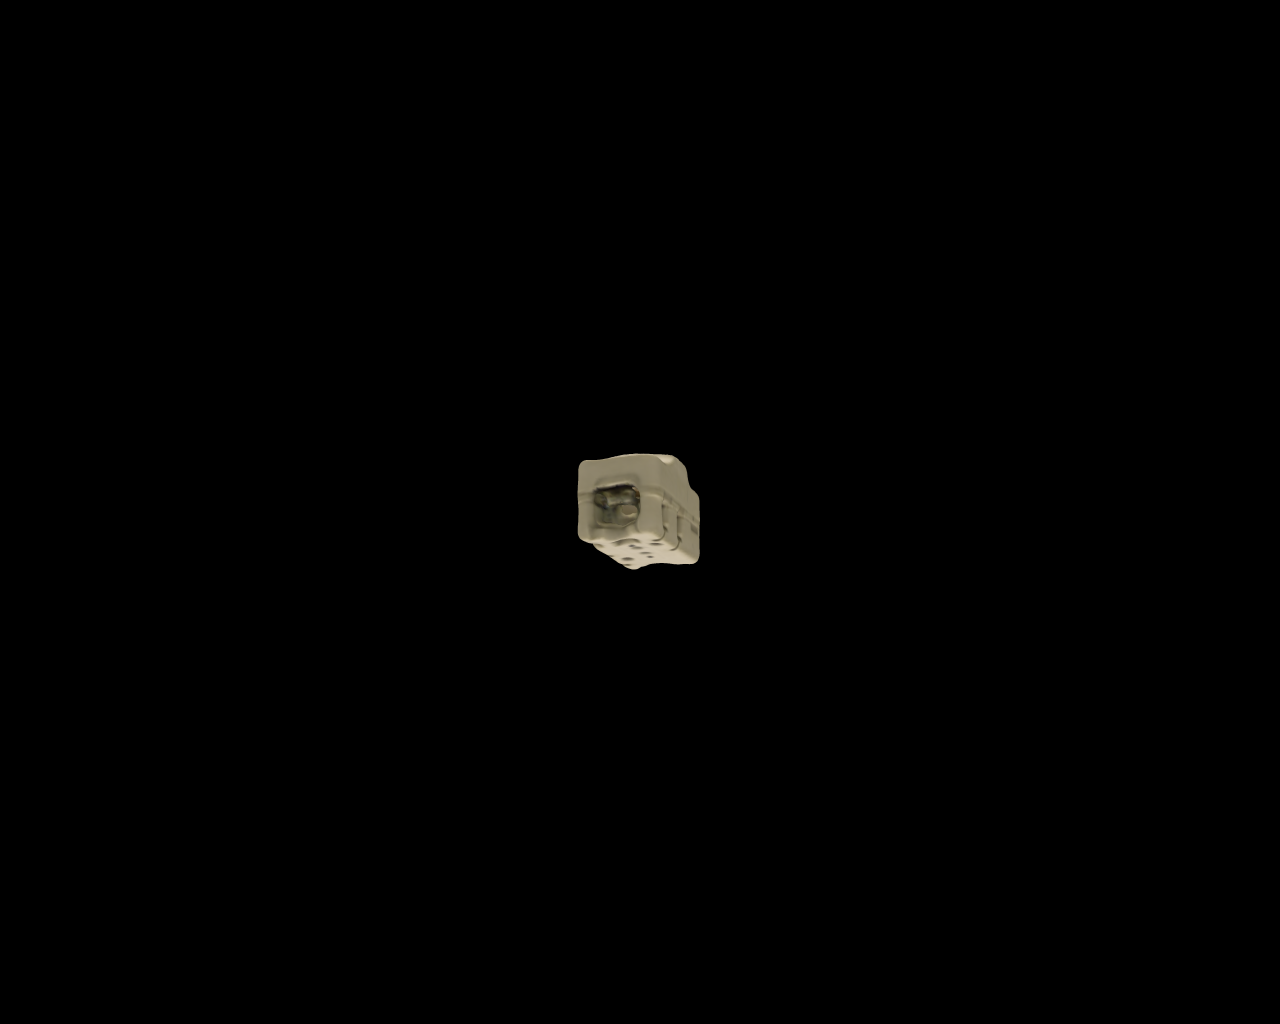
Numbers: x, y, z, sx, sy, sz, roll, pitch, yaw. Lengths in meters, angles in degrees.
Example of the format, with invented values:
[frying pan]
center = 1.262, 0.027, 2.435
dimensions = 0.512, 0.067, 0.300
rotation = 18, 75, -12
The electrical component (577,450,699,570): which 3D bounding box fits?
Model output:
[electrical component]
center = 0.001, -0.003, 0.650
dimensions = 0.050, 0.056, 0.089
rotation = -6, -17, 19
